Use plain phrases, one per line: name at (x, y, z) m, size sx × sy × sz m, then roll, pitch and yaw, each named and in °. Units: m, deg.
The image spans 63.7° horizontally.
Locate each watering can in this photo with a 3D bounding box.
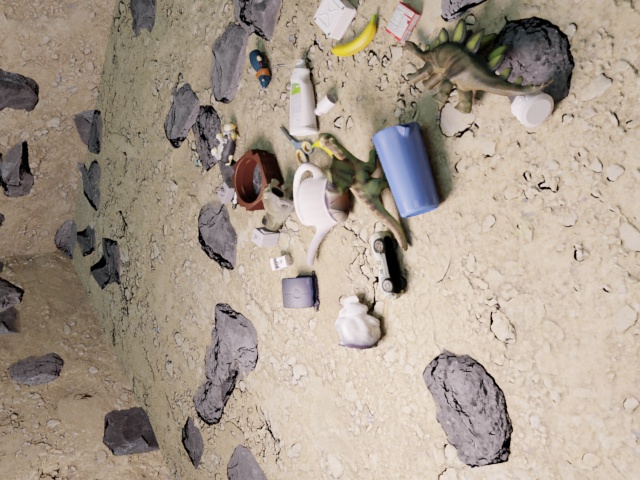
watering can at (0.005, -0.084, 1.671) m, size 0.223 × 0.105 × 0.346 m, roll -4°, pitch 97°, yaw 47°

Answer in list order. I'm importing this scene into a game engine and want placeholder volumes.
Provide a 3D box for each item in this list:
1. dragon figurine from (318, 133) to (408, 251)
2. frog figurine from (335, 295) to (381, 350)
dragon figurine at (0.104, -0.149, 1.462) m, size 0.120 × 0.243 × 0.417 m, roll -43°, pitch 61°, yaw 35°
frog figurine at (0.115, 0.250, 1.567) m, size 0.137 × 0.122 × 0.160 m, roll -1°, pitch 83°, yaw 14°
